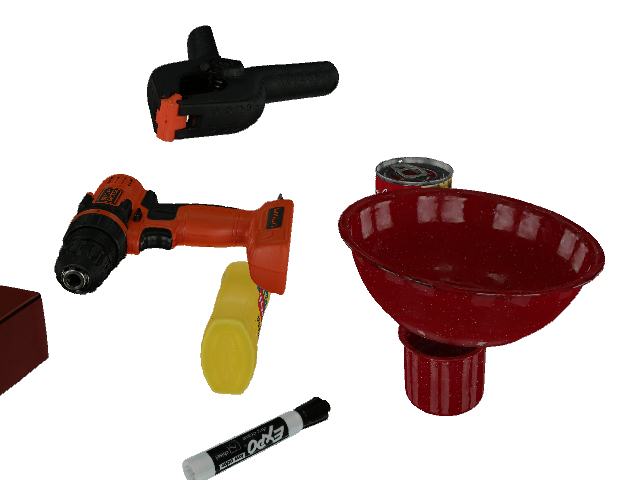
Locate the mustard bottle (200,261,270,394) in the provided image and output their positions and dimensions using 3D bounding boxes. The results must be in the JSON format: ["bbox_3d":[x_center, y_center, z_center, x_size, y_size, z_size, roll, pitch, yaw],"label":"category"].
[{"bbox_3d":[-0.089,0.078,1.174,0.058,0.096,0.191,2,28,3],"label":"mustard bottle"}]

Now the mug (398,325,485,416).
[{"bbox_3d":[0.133,0.118,1.094,0.093,0.081,0.117,19,39,31],"label":"mug"}]

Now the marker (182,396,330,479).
[{"bbox_3d":[-0.042,0.140,0.755,0.120,0.020,0.020,-21,12,-33],"label":"marker"}]

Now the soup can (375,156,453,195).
[{"bbox_3d":[0.082,-0.016,0.947,0.068,0.102,0.068,0,23,0],"label":"soup can"}]

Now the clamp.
[{"bbox_3d":[-0.075,-0.112,0.744,0.120,0.039,0.171,18,26,24],"label":"clamp"}]

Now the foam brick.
[{"bbox_3d":[-0.229,0.070,0.717,0.053,0.051,0.078,9,28,24],"label":"foam brick"}]

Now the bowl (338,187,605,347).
[{"bbox_3d":[0.089,0.021,0.658,0.162,0.055,0.162,5,23,-2],"label":"bowl"}]

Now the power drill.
[{"bbox_3d":[-0.119,0.000,0.903,0.187,0.057,0.184,8,26,-1],"label":"power drill"}]
